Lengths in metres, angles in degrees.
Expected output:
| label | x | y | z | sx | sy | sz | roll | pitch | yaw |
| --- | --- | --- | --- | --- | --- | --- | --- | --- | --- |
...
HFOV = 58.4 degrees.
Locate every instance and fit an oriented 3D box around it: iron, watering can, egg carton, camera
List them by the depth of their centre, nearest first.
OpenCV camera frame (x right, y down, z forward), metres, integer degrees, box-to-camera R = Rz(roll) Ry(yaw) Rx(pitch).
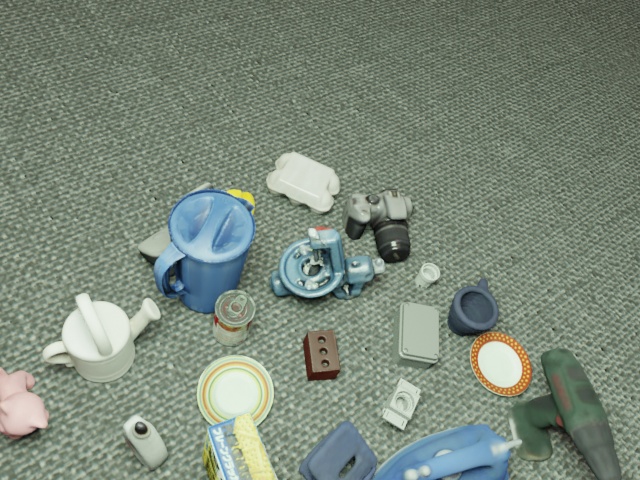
| label | x | y | z | sx | sy | sz | roll | pitch | yaw |
| --- | --- | --- | --- | --- | --- | --- | --- | --- | --- |
| watering can | -0.343 | 0.143 | 0.903 | 0.101 | 0.194 | 0.173 | 39 | 59 | 10 |
| iron | 0.202 | 0.373 | 0.937 | 0.259 | 0.141 | 0.118 | -9 | 63 | -19 |
| camera | 0.131 | -0.030 | 1.183 | 0.143 | 0.101 | 0.136 | -1 | 60 | -15 |
| egg carton | -0.034 | -0.120 | 1.213 | 0.150 | 0.069 | 0.107 | 24 | 57 | 0 |

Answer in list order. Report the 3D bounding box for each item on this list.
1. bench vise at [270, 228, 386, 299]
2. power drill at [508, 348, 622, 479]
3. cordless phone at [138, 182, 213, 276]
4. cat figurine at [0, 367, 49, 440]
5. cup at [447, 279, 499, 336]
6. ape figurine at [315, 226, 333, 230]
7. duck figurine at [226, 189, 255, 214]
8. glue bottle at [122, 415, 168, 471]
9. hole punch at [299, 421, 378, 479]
| label | x | y | z | sx | sy | sz | roll | pitch | yaw |
| --- | --- | --- | --- | --- | --- | --- | --- | --- | --- |
| bench vise | 0.021 | 0.030 | 1.048 | 0.208 | 0.219 | 0.121 | -18 | 66 | -23 |
| power drill | 0.414 | 0.315 | 0.987 | 0.076 | 0.208 | 0.229 | 2 | 60 | -13 |
| cordless phone | -0.253 | -0.030 | 1.034 | 0.094 | 0.185 | 0.148 | 43 | 59 | 13 |
| cat figurine | -0.455 | 0.245 | 0.859 | 0.067 | 0.117 | 0.127 | -29 | 70 | -27 |
| cup | 0.294 | 0.138 | 1.128 | 0.091 | 0.095 | 0.118 | 26 | 57 | 2 |
| ape figurine | 0.010 | 0.004 | 1.137 | 0.076 | 0.092 | 0.078 | 16 | 57 | -4 |
| duck figurine | -0.172 | -0.068 | 1.137 | 0.077 | 0.086 | 0.105 | 41 | 59 | 12 |
| glue bottle | -0.262 | 0.292 | 0.847 | 0.078 | 0.173 | 0.037 | 41 | 59 | 12 |
| hole punch | 0.037 | 0.364 | 0.930 | 0.101 | 0.091 | 0.109 | 42 | 59 | 12 |
